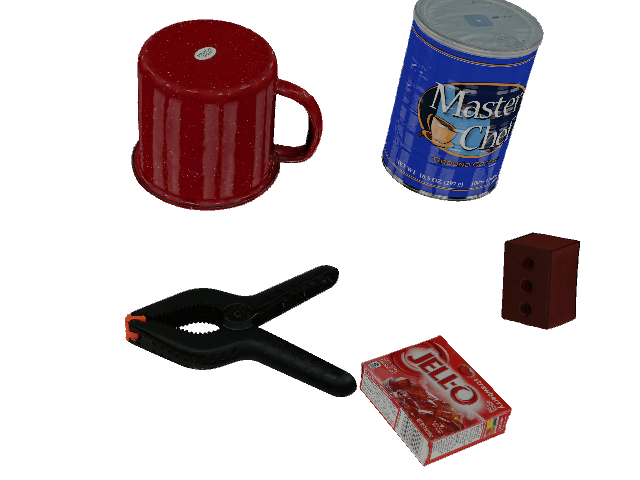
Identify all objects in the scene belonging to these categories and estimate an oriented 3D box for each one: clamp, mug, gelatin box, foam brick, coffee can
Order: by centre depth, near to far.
[{"bbox_3d":[-0.056,-0.076,0.641,0.117,0.081,0.093,11,44,4],"label":"mug"},{"bbox_3d":[0.082,0.113,0.775,0.073,0.030,0.089,-16,42,-27],"label":"gelatin box"},{"bbox_3d":[0.113,-0.118,0.873,0.102,0.140,0.103,7,37,-5],"label":"coffee can"},{"bbox_3d":[-0.069,0.085,0.965,0.209,0.036,0.164,-4,37,-12],"label":"clamp"},{"bbox_3d":[0.205,0.037,0.995,0.053,0.078,0.051,13,20,41],"label":"foam brick"}]
